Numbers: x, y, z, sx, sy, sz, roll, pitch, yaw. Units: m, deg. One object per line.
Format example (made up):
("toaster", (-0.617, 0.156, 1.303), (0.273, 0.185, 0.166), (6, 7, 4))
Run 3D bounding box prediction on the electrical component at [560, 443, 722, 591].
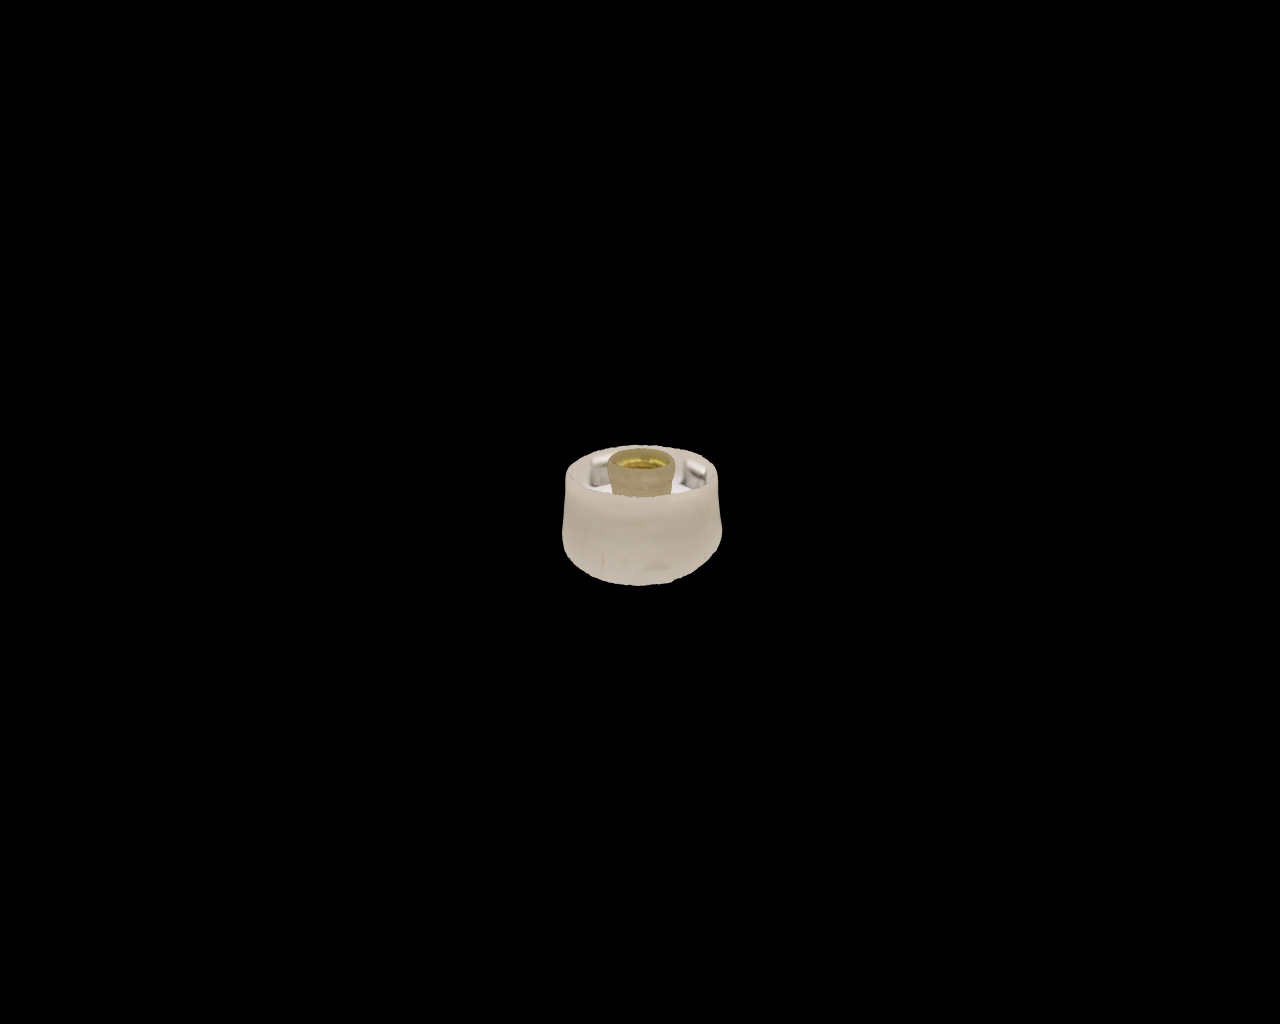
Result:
("electrical component", (0.001, -0.003, 0.650), (0.099, 0.064, 0.099), (0, 23, 0))
